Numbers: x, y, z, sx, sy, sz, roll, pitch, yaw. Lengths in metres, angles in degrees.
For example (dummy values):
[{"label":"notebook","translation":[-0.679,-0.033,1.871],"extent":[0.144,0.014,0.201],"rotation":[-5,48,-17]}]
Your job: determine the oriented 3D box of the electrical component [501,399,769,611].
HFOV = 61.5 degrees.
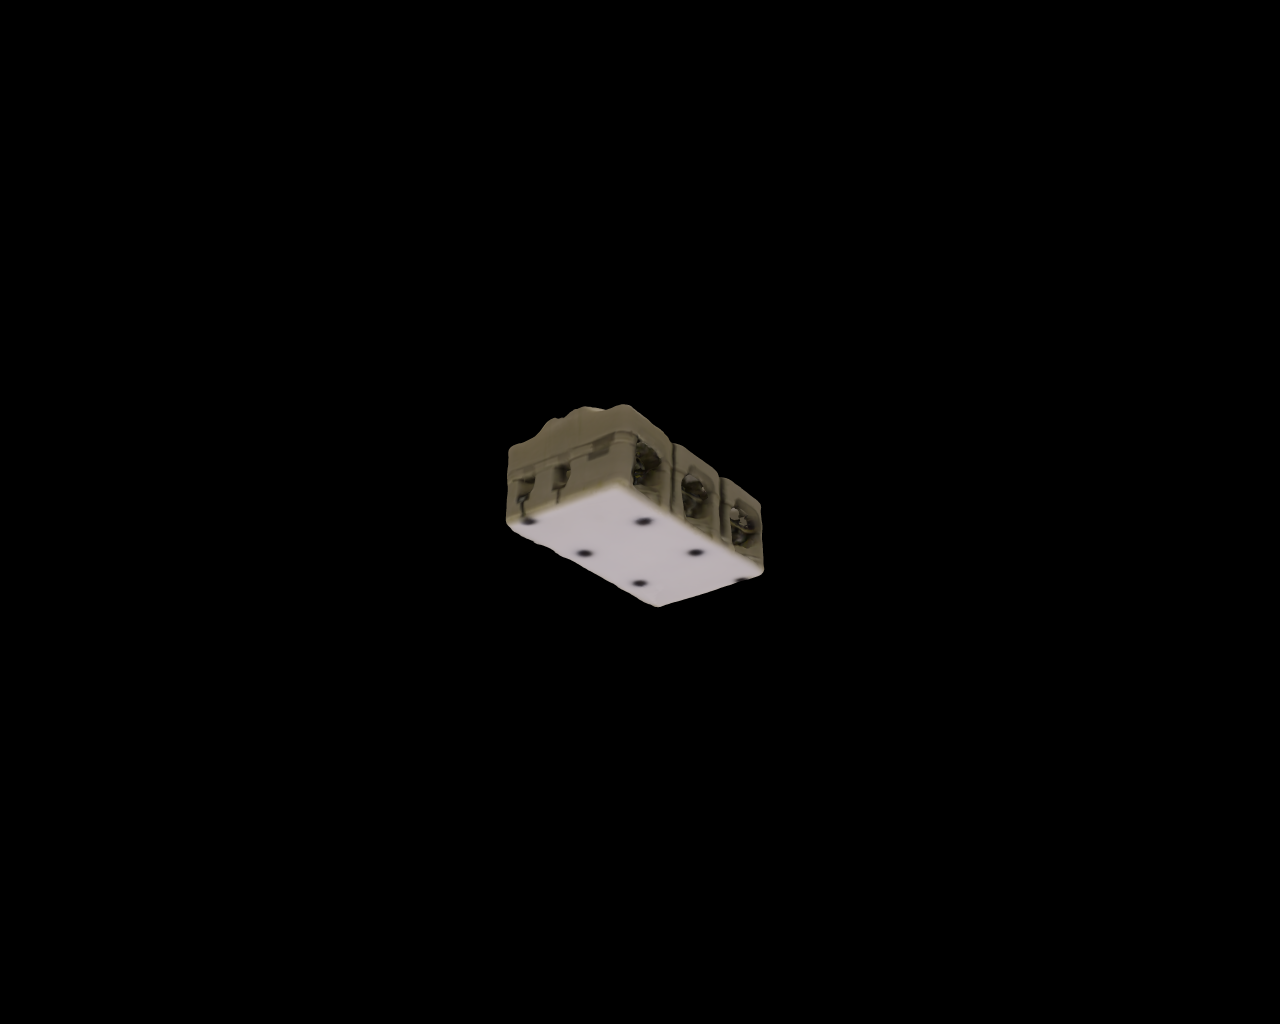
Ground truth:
[{"label":"electrical component","translation":[0.001,-0.003,0.650],"extent":[0.089,0.062,0.150],"rotation":[-19,-34,31]}]
